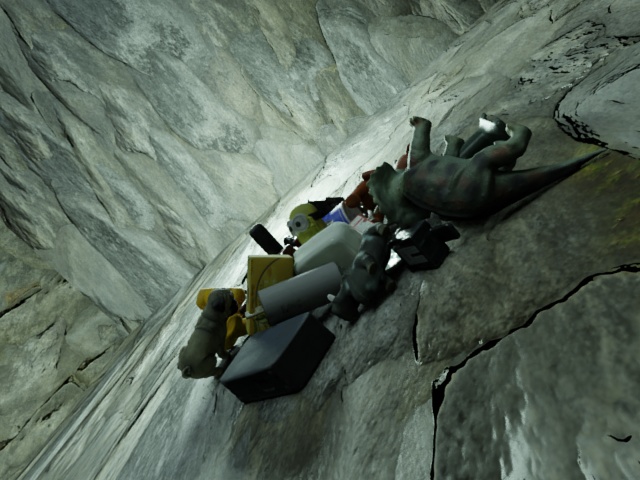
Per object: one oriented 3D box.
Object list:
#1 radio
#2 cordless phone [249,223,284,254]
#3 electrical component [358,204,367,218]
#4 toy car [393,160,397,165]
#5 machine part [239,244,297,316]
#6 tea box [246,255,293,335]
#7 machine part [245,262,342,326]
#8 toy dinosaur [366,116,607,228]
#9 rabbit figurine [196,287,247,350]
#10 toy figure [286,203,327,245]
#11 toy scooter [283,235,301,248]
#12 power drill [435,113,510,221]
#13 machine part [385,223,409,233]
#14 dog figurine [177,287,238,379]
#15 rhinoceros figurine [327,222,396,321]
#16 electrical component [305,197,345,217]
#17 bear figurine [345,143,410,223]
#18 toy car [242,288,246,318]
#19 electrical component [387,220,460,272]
[{"bbox_3d":[-0.086,0.224,1.003,0.229,0.073,0.131,-32,18,48],"label":"radio"},{"bbox_3d":[-0.149,0.055,1.499,0.146,0.184,0.089,-47,17,-16],"label":"cordless phone"},{"bbox_3d":[0.114,-0.075,1.434,0.078,0.045,0.102,-24,4,-27],"label":"electrical component"},{"bbox_3d":[0.201,-0.159,1.404,0.073,0.056,0.202,-47,10,12],"label":"toy car"},{"bbox_3d":[-0.107,0.116,1.314,0.201,0.087,0.201,-54,3,-11],"label":"machine part"},{"bbox_3d":[-0.111,0.118,1.169,0.098,0.169,0.068,-1,3,-13],"label":"tea box"},{"bbox_3d":[-0.035,0.107,1.074,0.243,0.079,0.079,-20,10,-8],"label":"machine part"},{"bbox_3d":[0.229,-0.093,0.886,0.405,0.131,0.192,17,87,51],"label":"toy dinosaur"},{"bbox_3d":[-0.243,0.214,1.436,0.163,0.121,0.173,-1,76,36],"label":"rabbit figurine"},{"bbox_3d":[-0.005,-0.002,1.243,0.082,0.180,0.089,-37,11,20],"label":"toy figure"},{"bbox_3d":[-0.015,-0.007,1.510,0.135,0.075,0.184,-6,7,15],"label":"toy scooter"},{"bbox_3d":[0.284,-0.142,1.047,0.207,0.086,0.232,-48,19,14],"label":"power drill"},{"bbox_3d":[0.175,-0.048,1.157,0.084,0.039,0.139,-41,13,39],"label":"machine part"},{"bbox_3d":[-0.273,0.221,1.292,0.172,0.121,0.190,-77,0,-66],"label":"dog figurine"},{"bbox_3d":[0.079,0.054,0.961,0.112,0.073,0.190,9,70,53],"label":"rhinoceros figurine"},{"bbox_3d":[0.020,-0.054,1.401,0.114,0.134,0.058,113,147,-46],"label":"electrical component"},{"bbox_3d":[0.173,-0.125,1.246,0.196,0.120,0.132,-27,23,37],"label":"bear figurine"},{"bbox_3d":[-0.213,0.188,1.568,0.089,0.053,0.202,-64,18,-15],"label":"toy car"},{"bbox_3d":[0.175,0.008,0.886,0.048,0.074,0.119,-49,16,-25],"label":"electrical component"}]
